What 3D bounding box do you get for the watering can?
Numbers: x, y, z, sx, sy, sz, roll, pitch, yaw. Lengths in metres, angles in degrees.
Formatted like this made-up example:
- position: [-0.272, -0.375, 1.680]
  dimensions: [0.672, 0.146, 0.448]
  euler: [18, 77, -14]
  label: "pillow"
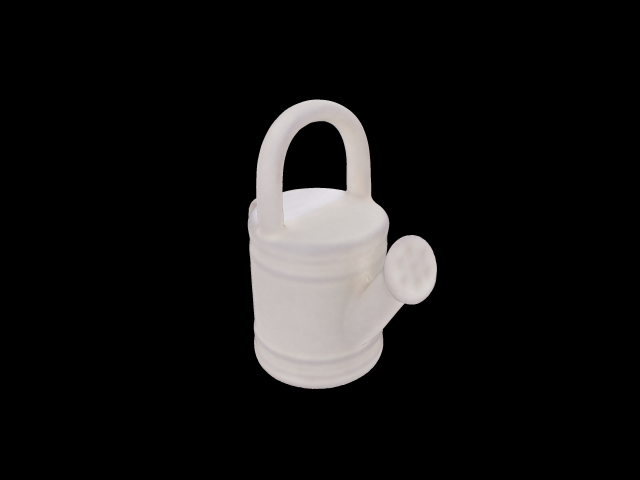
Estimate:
- position: [0.005, 0.001, 0.401]
  dimensions: [0.172, 0.194, 0.101]
  euler: [14, 31, 25]
  label: "watering can"
